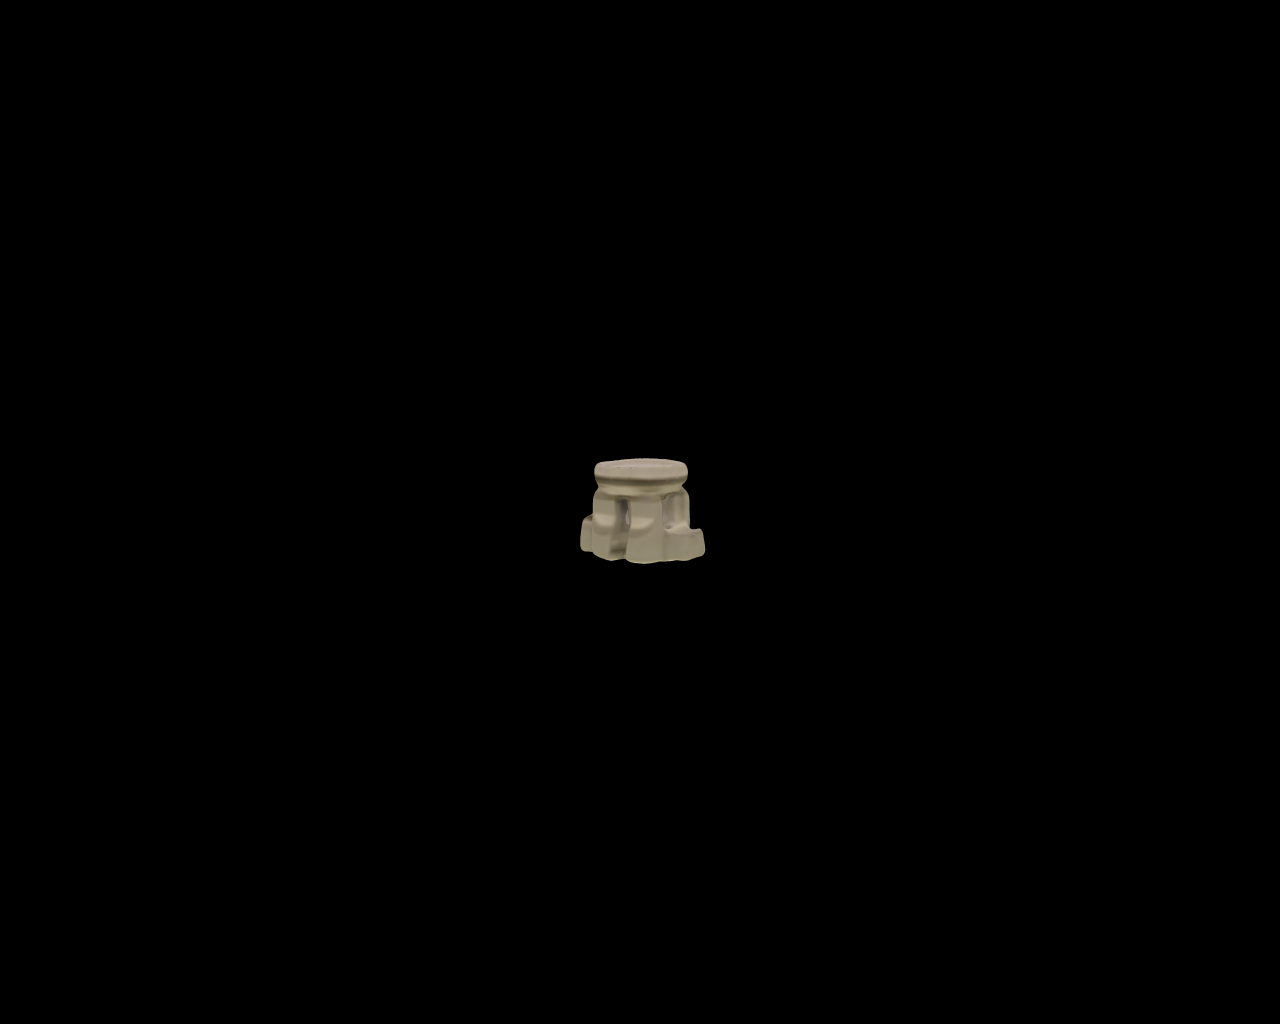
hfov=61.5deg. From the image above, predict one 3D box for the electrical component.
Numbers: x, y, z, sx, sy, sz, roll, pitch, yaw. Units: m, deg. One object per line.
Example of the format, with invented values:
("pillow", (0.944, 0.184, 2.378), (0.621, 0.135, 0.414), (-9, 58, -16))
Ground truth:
("electrical component", (0.001, -0.003, 0.650), (0.078, 0.057, 0.058), (6, 11, 32))
